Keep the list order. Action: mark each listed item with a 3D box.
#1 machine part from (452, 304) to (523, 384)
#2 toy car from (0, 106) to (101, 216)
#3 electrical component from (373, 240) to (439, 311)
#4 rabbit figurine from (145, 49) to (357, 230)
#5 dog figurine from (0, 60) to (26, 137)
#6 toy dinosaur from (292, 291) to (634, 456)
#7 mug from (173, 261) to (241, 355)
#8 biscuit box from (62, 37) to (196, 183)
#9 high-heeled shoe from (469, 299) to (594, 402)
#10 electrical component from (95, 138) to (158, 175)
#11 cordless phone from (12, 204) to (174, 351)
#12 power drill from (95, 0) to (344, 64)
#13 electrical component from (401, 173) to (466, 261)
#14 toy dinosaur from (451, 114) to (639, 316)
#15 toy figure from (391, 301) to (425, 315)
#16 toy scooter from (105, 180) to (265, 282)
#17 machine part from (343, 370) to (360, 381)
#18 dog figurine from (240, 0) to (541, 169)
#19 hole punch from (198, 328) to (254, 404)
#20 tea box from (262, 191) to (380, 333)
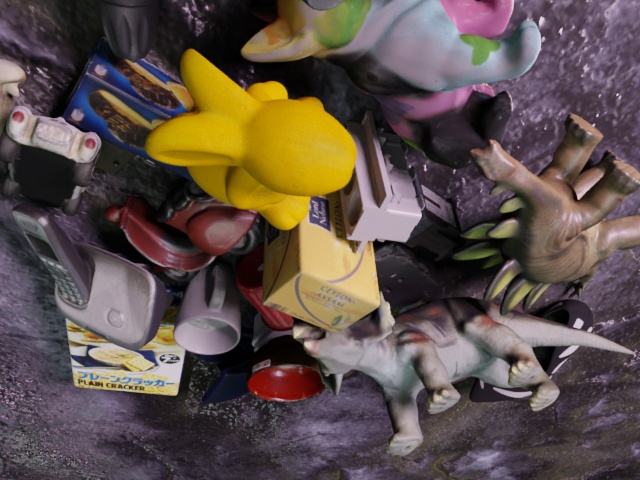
[{"bbox_3d":[0.227,0.158,0.792,0.179,0.056,0.179,-24,154,-13],"label":"machine part"},{"bbox_3d":[-0.253,-0.070,0.502,0.073,0.056,0.202,19,161,-25],"label":"toy car"},{"bbox_3d":[0.084,0.042,0.697,0.115,0.058,0.134,-27,133,28],"label":"electrical component"},{"bbox_3d":[-0.043,-0.081,0.419,0.162,0.173,0.122,25,89,-33],"label":"rabbit figurine"},{"bbox_3d":[-0.335,-0.089,0.505,0.172,0.121,0.190,1,153,0],"label":"dog figurine"},{"bbox_3d":[0.154,0.125,0.650,0.405,0.192,0.131,-7,133,-20],"label":"toy dinosaur"},{"bbox_3d":[-0.139,0.072,0.680,0.081,0.107,0.109,6,134,-13],"label":"mug"},{"bbox_3d":[-0.129,-0.103,0.514,0.202,0.059,0.063,25,132,-29],"label":"biscuit box"},{"bbox_3d":[0.318,0.184,0.838,0.248,0.086,0.145,-45,147,16],"label":"high-heeled shoe"},{"bbox_3d":[-0.213,-0.095,0.548,0.063,0.021,0.094,-34,131,31],"label":"electrical component"},{"bbox_3d":[-0.255,0.034,0.606,0.147,0.089,0.184,21,146,19],"label":"cordless phone"},{"bbox_3d":[-0.075,-0.206,0.343,0.208,0.086,0.231,26,136,24],"label":"power drill"},{"bbox_3d":[0.104,-0.034,0.601,0.119,0.075,0.048,30,130,-29],"label":"electrical component"},{"bbox_3d":[0.263,-0.002,0.590,0.198,0.105,0.471,-39,143,26],"label":"toy dinosaur"},{"bbox_3d":[0.083,0.137,0.790,0.180,0.082,0.089,-24,155,12],"label":"toy figure"},{"bbox_3d":[-0.156,-0.018,0.603,0.184,0.075,0.135,-28,132,32],"label":"toy scooter"},{"bbox_3d":[0.012,0.187,0.876,0.084,0.039,0.138,-37,127,22],"label":"machine part"},{"bbox_3d":[0.048,-0.148,0.445,0.219,0.108,0.191,4,141,-1],"label":"dog figurine"},{"bbox_3d":[-0.125,0.202,0.847,0.116,0.092,0.142,14,133,-24],"label":"hole punch"},{"bbox_3d":[-0.001,-0.002,0.556,0.098,0.170,0.068,25,133,-30],"label":"tea box"}]
